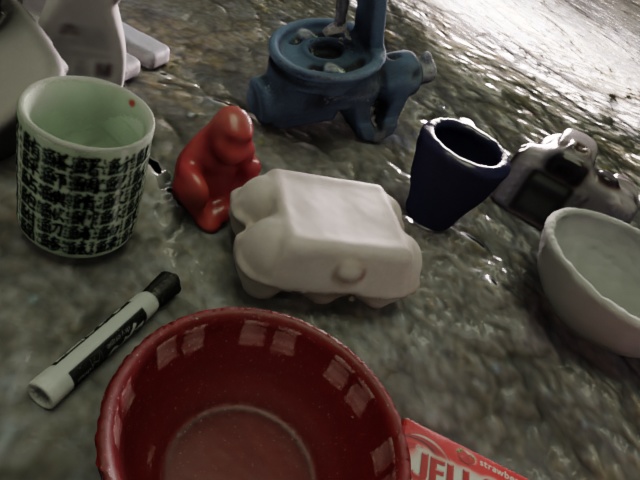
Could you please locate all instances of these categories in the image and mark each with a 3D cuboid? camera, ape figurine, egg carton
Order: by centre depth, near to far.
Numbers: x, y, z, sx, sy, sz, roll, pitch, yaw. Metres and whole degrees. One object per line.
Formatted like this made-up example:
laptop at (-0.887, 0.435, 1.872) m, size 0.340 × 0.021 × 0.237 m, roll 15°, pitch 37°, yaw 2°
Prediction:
egg carton at (0.004, 0.002, 0.447) m, size 0.151 × 0.069 × 0.107 m, roll 6°, pitch 41°, yaw -23°
ape figurine at (-0.080, -0.065, 0.461) m, size 0.078 × 0.092 × 0.076 m, roll -7°, pitch 47°, yaw -34°
camera at (0.295, -0.076, 0.670) m, size 0.143 × 0.101 × 0.137 m, roll 31°, pitch 38°, yaw 8°

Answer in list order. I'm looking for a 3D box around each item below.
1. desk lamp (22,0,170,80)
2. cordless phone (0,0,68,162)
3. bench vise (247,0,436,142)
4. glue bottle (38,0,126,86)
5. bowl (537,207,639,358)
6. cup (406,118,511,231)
desk lamp at (-0.237, -0.299, 0.552) m, size 0.203 × 0.213 × 0.118 m, roll 27°, pitch 38°, yaw 3°
cordless phone at (-0.239, -0.163, 0.414) m, size 0.094 × 0.185 × 0.147 m, roll -19°, pitch 55°, yaw -42°
bench vise at (0.039, -0.217, 0.600) m, size 0.208 × 0.219 × 0.121 m, roll -19°, pitch 55°, yaw -42°
glue bottle at (-0.201, -0.201, 0.489) m, size 0.078 × 0.173 × 0.037 m, roll 2°, pitch 43°, yaw -27°
bowl at (0.267, 0.050, 0.530) m, size 0.168 × 0.074 × 0.167 m, roll 15°, pitch 39°, yaw -12°
cup at (0.126, -0.065, 0.571) m, size 0.091 × 0.095 × 0.118 m, roll 23°, pitch 38°, yaw -3°
